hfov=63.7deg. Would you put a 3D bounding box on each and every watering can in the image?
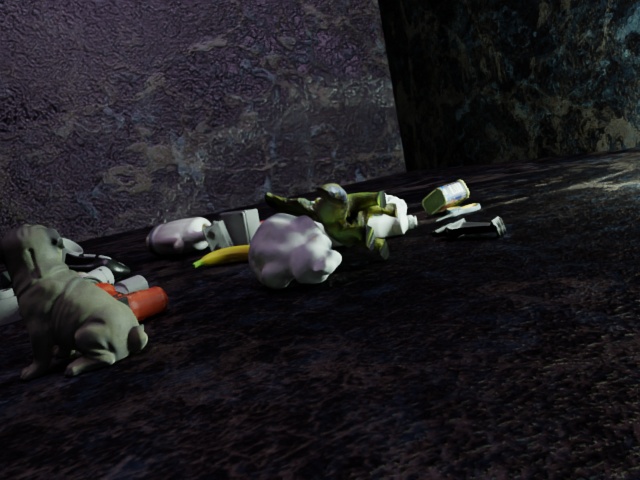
[{"bbox_3d":[-0.418,-0.005,1.533,0.224,0.103,0.350,-9,8,15],"label":"watering can"}]

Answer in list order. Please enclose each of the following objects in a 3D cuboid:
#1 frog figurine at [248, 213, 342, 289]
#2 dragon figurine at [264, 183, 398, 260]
[{"bbox_3d":[-0.047,0.026,0.871,0.121,0.138,0.161,48,-11,-29],"label":"frog figurine"},{"bbox_3d":[0.003,-0.048,0.962,0.243,0.123,0.406,7,-12,28],"label":"dragon figurine"}]
